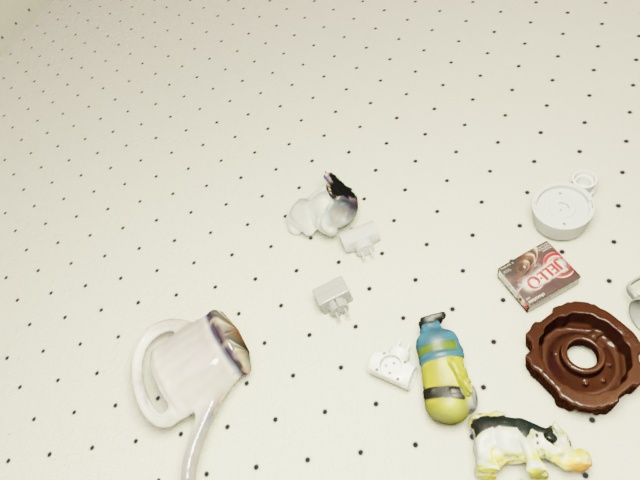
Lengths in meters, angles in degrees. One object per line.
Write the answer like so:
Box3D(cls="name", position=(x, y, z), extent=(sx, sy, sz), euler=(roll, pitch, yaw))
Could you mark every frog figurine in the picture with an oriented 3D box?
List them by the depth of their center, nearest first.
Box3D(cls="frog figurine", position=(0.003, -0.056, 1.121), extent=(0.122, 0.157, 0.140), euler=(18, 32, -37))

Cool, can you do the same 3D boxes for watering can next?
Box3D(cls="watering can", position=(-0.224, 0.271, 0.952), extent=(0.225, 0.354, 0.102), euler=(-33, -36, -7))
